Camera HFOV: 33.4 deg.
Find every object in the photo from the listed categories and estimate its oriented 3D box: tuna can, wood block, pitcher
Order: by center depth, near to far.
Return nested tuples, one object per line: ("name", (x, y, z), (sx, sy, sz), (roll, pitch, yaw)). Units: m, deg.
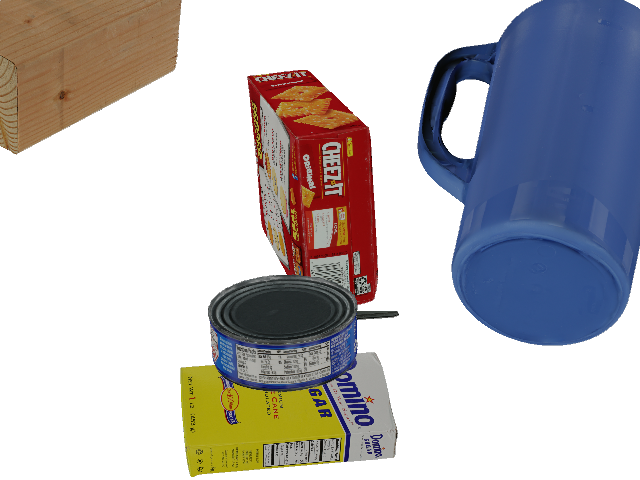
("tuna can", (-0.021, 0.052, 0.614), (0.086, 0.034, 0.086), (-2, 23, 1))
("pitcher", (0.153, -0.052, 0.725), (0.149, 0.242, 0.145), (-25, -61, 39))
("wood block", (-0.225, -0.171, 0.953), (0.090, 0.091, 0.205), (29, 41, 21))

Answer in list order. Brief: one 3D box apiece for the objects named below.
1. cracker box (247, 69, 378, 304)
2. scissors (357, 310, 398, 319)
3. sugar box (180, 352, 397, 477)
("cracker box", (-0.010, -0.054, 0.987), (0.072, 0.164, 0.214), (-9, 24, -11))
("scissors", (-0.012, 0.093, 1.185), (0.202, 0.016, 0.096), (4, 21, 1))
("sugar box", (-0.029, 0.146, 0.912), (0.176, 0.048, 0.093), (-6, 41, -6))
